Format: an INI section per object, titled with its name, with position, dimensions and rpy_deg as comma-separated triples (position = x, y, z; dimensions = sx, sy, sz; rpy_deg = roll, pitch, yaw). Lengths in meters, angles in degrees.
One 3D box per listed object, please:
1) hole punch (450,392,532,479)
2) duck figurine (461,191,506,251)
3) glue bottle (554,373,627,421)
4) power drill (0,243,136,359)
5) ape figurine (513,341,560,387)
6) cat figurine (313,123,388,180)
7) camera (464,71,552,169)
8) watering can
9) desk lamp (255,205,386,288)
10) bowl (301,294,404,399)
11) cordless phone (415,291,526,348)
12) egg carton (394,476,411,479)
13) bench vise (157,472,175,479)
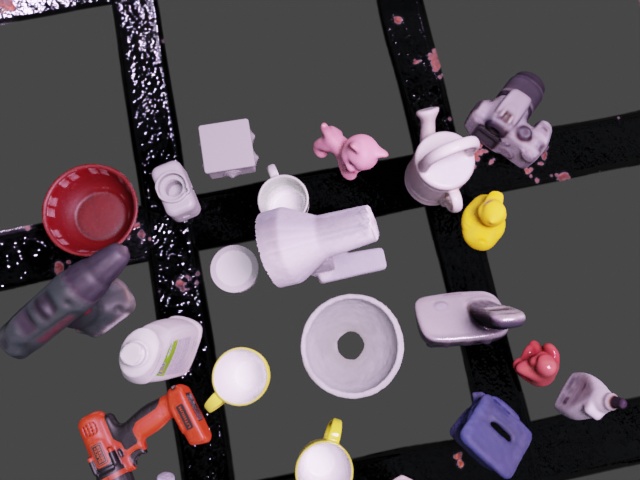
[hole punch]
position = 0.278, 0.310, 0.920
dimensions = 0.108, 0.091, 0.101
rpy_deg = 41, 82, 6
[duck figurine]
position = 0.289, -0.036, 0.985
dimensions = 0.077, 0.086, 0.105
rpy_deg = 17, 80, 2
[glue bottle]
position = 0.427, 0.248, 0.892
dimensions = 0.037, 0.173, 0.078
rpy_deg = 35, 81, 5
[power drill]
position = -0.366, 0.094, 0.887
dimensions = 0.230, 0.208, 0.075
rpy_deg = -39, 82, -7
[ape figurine]
position = 0.362, 0.205, 0.940
dimensions = 0.078, 0.092, 0.076
rpy_deg = -9, 80, -2
[cat figurine]
position = 0.051, -0.159, 0.986
dimensions = 0.127, 0.118, 0.067
rpy_deg = 37, 81, 6
[camera]
position = 0.353, -0.224, 1.012
dimensions = 0.143, 0.101, 0.137
rpy_deg = 37, 81, 5
[watering can]
position = 0.198, -0.133, 0.946
dimensions = 0.101, 0.194, 0.173
rpy_deg = -38, 82, -7
[desk lamp]
position = 0.008, 0.003, 0.908
dimensions = 0.203, 0.213, 0.118
rpy_deg = -13, 80, -3
[bowl]
position = 0.051, 0.175, 0.948
dimensions = 0.167, 0.075, 0.167
rpy_deg = 0, 80, -1
[cordless phone]
position = 0.234, 0.123, 0.905
dimensions = 0.147, 0.185, 0.094
rpy_deg = -8, 80, -2
[egg carton]
position = 0.101, 0.449, 0.903
dimensions = 0.150, 0.069, 0.107
rpy_deg = -29, 82, -6
[bench vise]
position = -0.249, 0.455, 0.819
dimensions = 0.121, 0.220, 0.207
rpy_deg = -14, 80, -3
